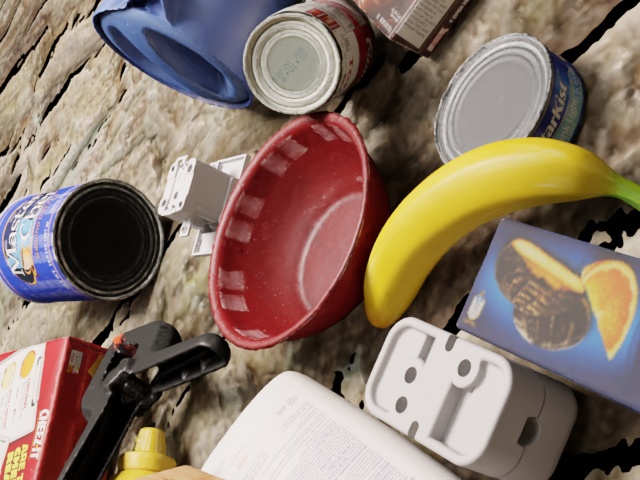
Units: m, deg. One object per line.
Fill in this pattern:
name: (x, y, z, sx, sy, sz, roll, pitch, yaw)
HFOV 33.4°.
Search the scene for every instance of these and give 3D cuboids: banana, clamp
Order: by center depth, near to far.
banana: (0.078, -0.007, 0.574, 0.198, 0.037, 0.069, -28, 91, 44)
clamp: (-0.128, 0.101, 0.769, 0.164, 0.036, 0.210, -44, 16, 7)

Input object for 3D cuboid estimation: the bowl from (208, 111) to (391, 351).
bowl: (-0.005, 0.001, 0.692, 0.162, 0.055, 0.162, -32, 46, 40)

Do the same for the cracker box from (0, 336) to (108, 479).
cracker box: (-0.254, 0.181, 0.909, 0.214, 0.072, 0.164, -17, 58, 48)

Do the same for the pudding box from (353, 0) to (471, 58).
pudding box: (0.067, -0.185, 0.724, 0.090, 0.039, 0.113, -54, 35, 17)

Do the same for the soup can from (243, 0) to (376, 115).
soup can: (-0.005, -0.125, 0.718, 0.069, 0.068, 0.102, -50, 0, 22)

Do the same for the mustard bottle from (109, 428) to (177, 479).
mustard bottle: (-0.127, 0.222, 0.721, 0.096, 0.058, 0.191, -23, 51, 44)

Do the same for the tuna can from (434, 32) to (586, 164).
tuna can: (0.107, -0.071, 0.603, 0.086, 0.033, 0.086, -32, 46, 40)

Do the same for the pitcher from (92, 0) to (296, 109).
pitcher: (-0.061, -0.229, 0.830, 0.149, 0.144, 0.242, 3, 64, 61)

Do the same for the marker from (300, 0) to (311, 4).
marker: (-0.013, -0.160, 0.804, 0.121, 0.020, 0.020, 123, 152, -51)

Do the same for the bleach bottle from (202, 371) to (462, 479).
bleach bottle: (0.033, 0.156, 0.532, 0.102, 0.068, 0.251, -53, 35, -6)

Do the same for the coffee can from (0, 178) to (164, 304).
coffee can: (-0.216, 0.004, 0.938, 0.141, 0.102, 0.103, -6, 65, 52)

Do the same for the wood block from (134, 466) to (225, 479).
wood block: (-0.040, 0.177, 0.495, 0.207, 0.090, 0.091, 2, 99, 52)
